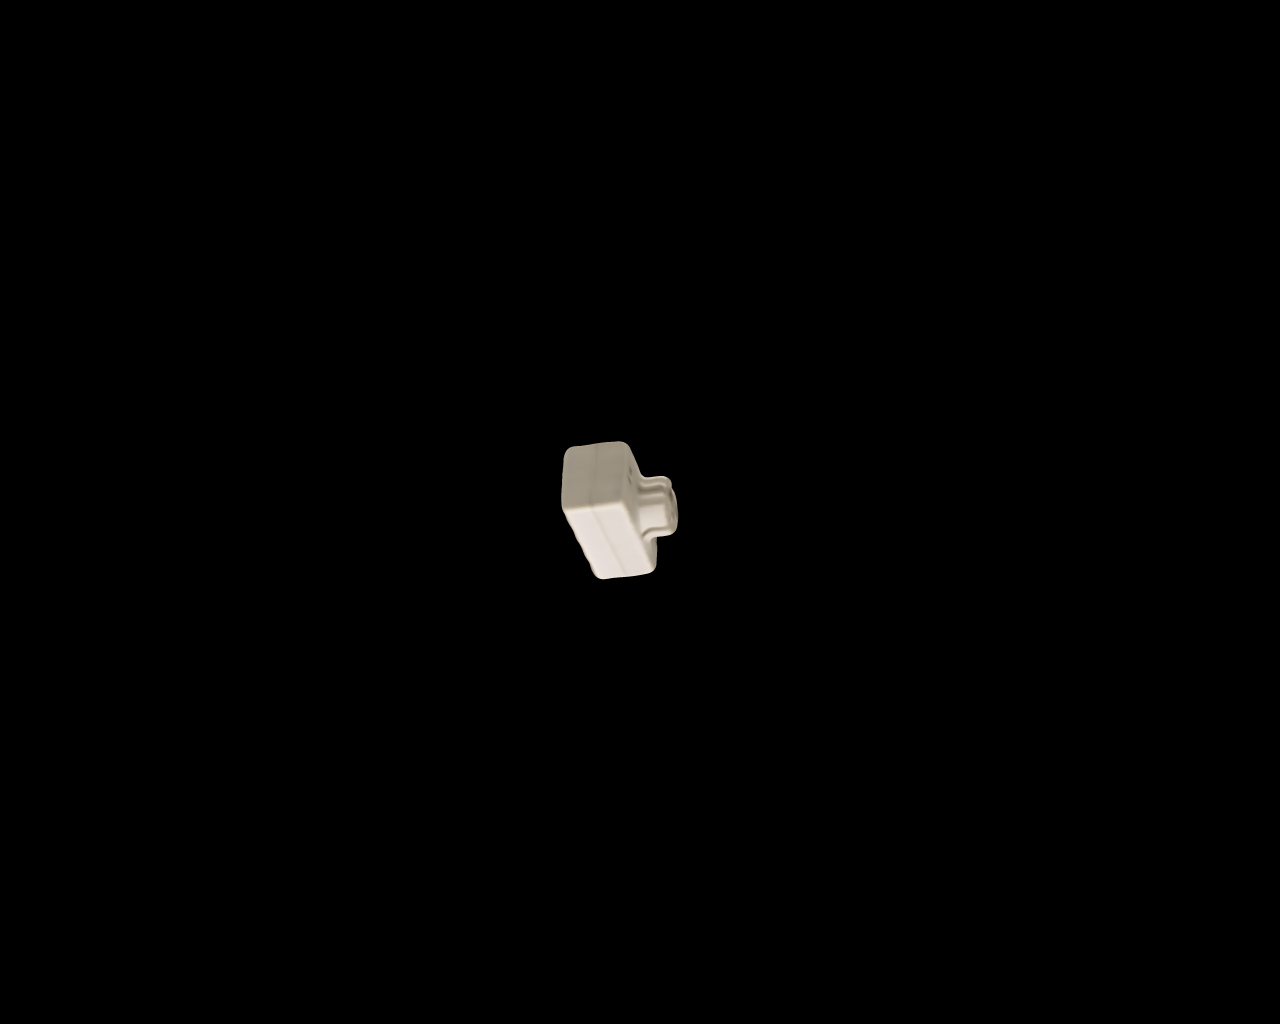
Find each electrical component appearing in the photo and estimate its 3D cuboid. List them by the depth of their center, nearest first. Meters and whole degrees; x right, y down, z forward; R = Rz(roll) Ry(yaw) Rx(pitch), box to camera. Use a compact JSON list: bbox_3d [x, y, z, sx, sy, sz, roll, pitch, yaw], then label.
[{"bbox_3d":[0.001,-0.003,0.650,0.076,0.047,0.083,-8,-35,11],"label":"electrical component"}]
